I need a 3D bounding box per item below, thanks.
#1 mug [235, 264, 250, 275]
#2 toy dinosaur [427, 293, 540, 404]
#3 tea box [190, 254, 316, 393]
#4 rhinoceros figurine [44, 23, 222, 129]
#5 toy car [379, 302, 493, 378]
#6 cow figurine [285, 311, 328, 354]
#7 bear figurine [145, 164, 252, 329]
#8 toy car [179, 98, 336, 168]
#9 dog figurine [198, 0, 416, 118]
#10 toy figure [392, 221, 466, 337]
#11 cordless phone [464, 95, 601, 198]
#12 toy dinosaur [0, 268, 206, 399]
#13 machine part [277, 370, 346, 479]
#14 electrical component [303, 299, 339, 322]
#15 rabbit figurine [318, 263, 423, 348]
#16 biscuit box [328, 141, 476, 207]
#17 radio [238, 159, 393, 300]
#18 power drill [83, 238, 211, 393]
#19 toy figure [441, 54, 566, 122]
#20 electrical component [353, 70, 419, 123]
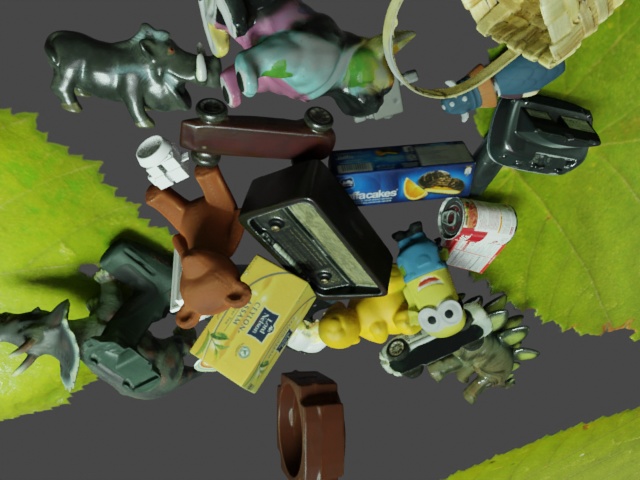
[{"bbox_3d":[-0.095,0.087,0.869,0.107,0.110,0.080,-4,134,-21],"label":"mug"},{"bbox_3d":[0.295,0.189,1.033,0.198,0.105,0.470,-37,131,16],"label":"toy dinosaur"},{"bbox_3d":[-0.093,0.119,0.773,0.098,0.169,0.068,25,162,22],"label":"tea box"},{"bbox_3d":[-0.209,-0.193,0.617,0.190,0.073,0.112,4,121,-11],"label":"rhinoceros figurine"},{"bbox_3d":[0.196,0.173,0.917,0.202,0.056,0.073,-29,125,15],"label":"toy car"},{"bbox_3d":[-0.060,0.153,0.960,0.167,0.068,0.098,26,132,-27],"label":"cow figurine"},{"bbox_3d":[-0.162,0.007,0.718,0.120,0.196,0.131,-21,131,13],"label":"bear figurine"},{"bbox_3d":[-0.078,-0.136,0.698,0.202,0.053,0.089,1,143,-16],"label":"toy car"},{"bbox_3d":[-0.008,-0.224,0.593,0.219,0.108,0.191,-16,95,-23],"label":"dog figurine"},{"bbox_3d":[0.175,0.064,0.848,0.082,0.180,0.089,-32,159,36],"label":"toy figure"},{"bbox_3d":[0.290,-0.115,0.777,0.146,0.089,0.184,7,142,-17],"label":"cordless phone"},{"bbox_3d":[-0.303,0.187,0.862,0.131,0.192,0.404,-34,128,24],"label":"toy dinosaur"},{"bbox_3d":[-0.021,0.363,1.043,0.087,0.201,0.201,2,176,-19],"label":"machine part"},{"bbox_3d":[0.002,0.075,0.890,0.047,0.075,0.119,27,127,-30],"label":"electrical component"},{"bbox_3d":[0.065,0.126,0.909,0.173,0.122,0.162,-23,177,-29],"label":"rabbit figurine"},{"bbox_3d":[0.112,-0.093,0.765,0.203,0.059,0.062,-6,133,-4],"label":"biscuit box"},{"bbox_3d":[-0.002,-0.002,0.757,0.131,0.073,0.229,-10,137,32],"label":"radio"},{"bbox_3d":[-0.239,0.116,0.798,0.086,0.207,0.231,-26,122,35],"label":"power drill"},{"bbox_3d":[0.230,-0.202,0.687,0.155,0.064,0.057,-20,170,15],"label":"toy figure"},{"bbox_3d":[0.084,-0.187,0.699,0.094,0.021,0.063,-17,133,5],"label":"electrical component"}]
